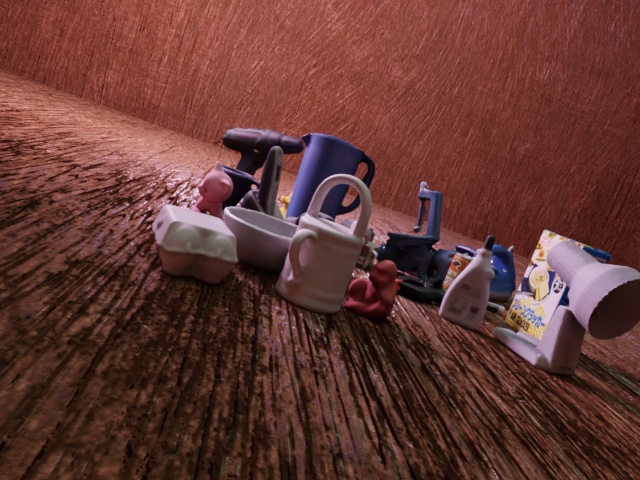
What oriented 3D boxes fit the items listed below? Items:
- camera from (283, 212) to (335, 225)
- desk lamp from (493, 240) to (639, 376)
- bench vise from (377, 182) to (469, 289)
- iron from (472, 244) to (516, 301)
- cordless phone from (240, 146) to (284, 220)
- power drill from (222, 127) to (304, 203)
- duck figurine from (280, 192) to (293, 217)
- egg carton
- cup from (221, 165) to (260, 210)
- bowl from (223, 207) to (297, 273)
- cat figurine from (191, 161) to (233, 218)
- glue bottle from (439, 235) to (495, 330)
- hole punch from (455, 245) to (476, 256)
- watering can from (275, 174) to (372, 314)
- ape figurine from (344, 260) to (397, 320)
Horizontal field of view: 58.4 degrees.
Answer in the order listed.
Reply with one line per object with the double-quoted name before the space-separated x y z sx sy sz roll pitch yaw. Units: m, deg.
"camera" 0.010 0.004 1.079 0.142 0.101 0.137 25 10 26
"desk lamp" 0.420 0.117 0.961 0.118 0.213 0.202 16 11 -27
"bench vise" 0.253 -0.009 1.304 0.207 0.220 0.122 22 10 11
"iron" 0.424 0.070 1.457 0.118 0.141 0.259 28 12 37
"cordless phone" -0.097 -0.099 1.176 0.094 0.185 0.148 21 9 4
"power drill" -0.167 -0.195 1.501 0.229 0.208 0.076 24 10 21
"duck figurine" -0.060 -0.076 1.431 0.105 0.086 0.077 18 10 -13
"egg carton" -0.175 0.003 0.787 0.107 0.069 0.150 16 10 -26
"cup" -0.194 -0.109 1.309 0.117 0.095 0.092 23 10 14
"bowl" -0.086 0.008 0.931 0.167 0.075 0.167 20 9 -3
"cat figurine" -0.210 -0.099 1.143 0.067 0.118 0.127 18 10 -13
"glue bottle" 0.283 0.073 1.045 0.078 0.173 0.037 23 10 14
"hole punch" 0.433 0.069 1.639 0.101 0.091 0.108 11 13 -44
"watering can" 0.015 -0.002 0.834 0.101 0.194 0.173 22 9 8
"ape figurine" 0.088 0.074 0.876 0.076 0.092 0.077 15 11 -31
